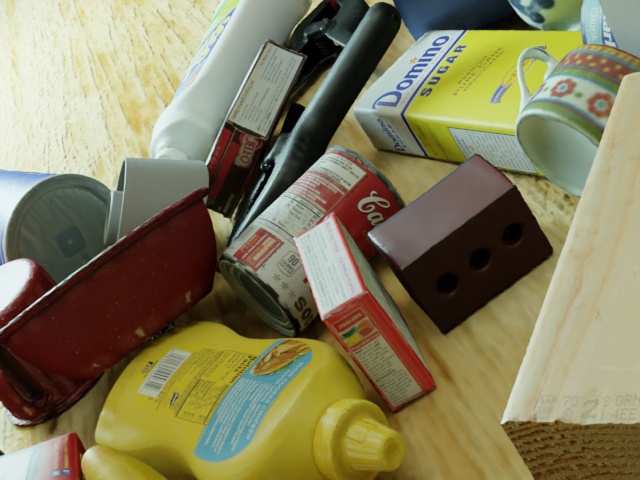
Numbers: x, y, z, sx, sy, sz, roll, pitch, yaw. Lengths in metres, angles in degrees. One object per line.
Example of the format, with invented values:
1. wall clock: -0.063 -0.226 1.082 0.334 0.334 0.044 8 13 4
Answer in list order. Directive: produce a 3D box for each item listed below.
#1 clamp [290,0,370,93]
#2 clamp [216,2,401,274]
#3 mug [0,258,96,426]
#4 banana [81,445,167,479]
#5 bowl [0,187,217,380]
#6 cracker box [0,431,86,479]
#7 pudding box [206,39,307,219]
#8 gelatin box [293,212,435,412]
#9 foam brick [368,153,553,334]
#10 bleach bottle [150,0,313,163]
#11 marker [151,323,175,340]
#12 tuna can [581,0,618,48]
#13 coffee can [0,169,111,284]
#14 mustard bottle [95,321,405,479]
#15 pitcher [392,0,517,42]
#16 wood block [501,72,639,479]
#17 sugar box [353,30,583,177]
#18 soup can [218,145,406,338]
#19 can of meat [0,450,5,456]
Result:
1. clamp: -0.004 -0.163 0.916 0.120 0.039 0.171 -19 28 16
2. clamp: -0.013 -0.061 0.732 0.165 0.036 0.209 -47 15 52
3. mug: -0.204 0.074 0.731 0.093 0.081 0.117 -27 30 13
4. banana: -0.067 0.161 0.485 0.037 0.069 0.198 -60 27 17
5. bowl: -0.118 0.036 0.649 0.162 0.055 0.162 -37 2 1
6. cracker box: -0.206 0.198 0.518 0.213 0.072 0.164 -20 29 -4
7. pudding box: -0.053 -0.085 0.810 0.090 0.039 0.113 122 170 -45
8. gelatin box: 0.021 0.037 0.566 0.030 0.073 0.089 -32 30 6
9. foam brick: 0.077 0.002 0.583 0.078 0.053 0.051 -37 30 -2
10. bleach bottle: -0.084 -0.140 0.928 0.103 0.068 0.250 -36 24 42
11. marker: -0.100 0.065 0.703 0.020 0.020 0.121 -39 30 -7
12. tuna can: 0.192 -0.129 0.620 0.086 0.086 0.034 -46 29 -18
13. coffee can: -0.230 -0.004 0.848 0.141 0.102 0.102 7 50 50
14. mustard bottle: -0.032 0.093 0.553 0.192 0.058 0.096 2 44 47
15. pitcher: 0.160 -0.237 0.761 0.243 0.145 0.149 -17 40 23
16. wood block: 0.157 0.021 0.435 0.090 0.090 0.205 -7 39 38
17. sugar box: 0.106 -0.095 0.700 0.093 0.048 0.176 -46 33 -18
18. soup can: -0.004 0.001 0.650 0.102 0.068 0.069 -45 31 -17
19. can of meat: -0.226 0.144 0.635 0.057 0.102 0.084 -35 28 -2
